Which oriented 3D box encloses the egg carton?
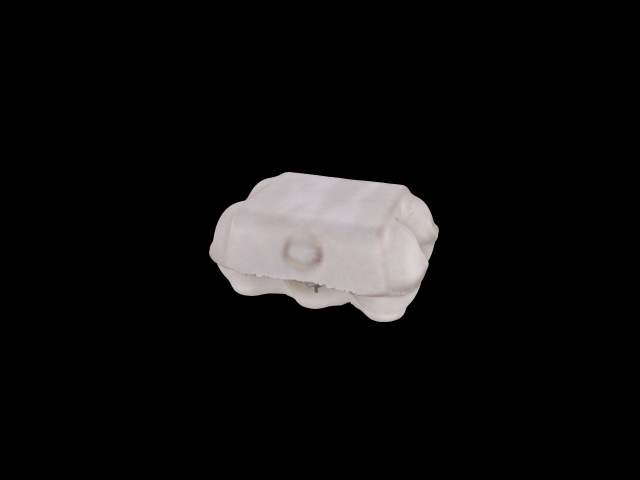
[{"bbox_3d":[0.004,0.001,0.400,0.150,0.069,0.107,8,28,16],"label":"egg carton"}]
